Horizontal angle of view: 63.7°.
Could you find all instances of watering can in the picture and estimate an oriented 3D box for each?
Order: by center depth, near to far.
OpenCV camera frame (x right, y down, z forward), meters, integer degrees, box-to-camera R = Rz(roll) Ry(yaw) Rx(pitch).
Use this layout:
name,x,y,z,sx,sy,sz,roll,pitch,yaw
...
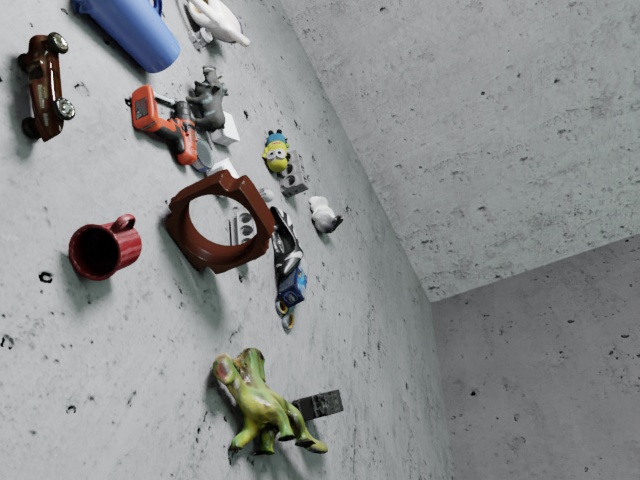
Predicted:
name,x,y,z,sx,sy,sz,roll,pitch,yaw
watering can,-0.319,-0.701,1.671,0.350,0.103,0.224,44,12,13

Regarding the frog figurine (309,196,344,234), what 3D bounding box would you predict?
name,x,y,z,sx,sy,sz,roll,pitch,yaw
frog figurine,0.006,-0.104,2.057,0.160,0.121,0.138,35,21,16

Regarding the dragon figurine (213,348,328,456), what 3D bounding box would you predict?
name,x,y,z,sx,sy,sz,roll,pitch,yaw
dragon figurine,-0.111,0.348,1.151,0.404,0.121,0.248,44,21,-53
